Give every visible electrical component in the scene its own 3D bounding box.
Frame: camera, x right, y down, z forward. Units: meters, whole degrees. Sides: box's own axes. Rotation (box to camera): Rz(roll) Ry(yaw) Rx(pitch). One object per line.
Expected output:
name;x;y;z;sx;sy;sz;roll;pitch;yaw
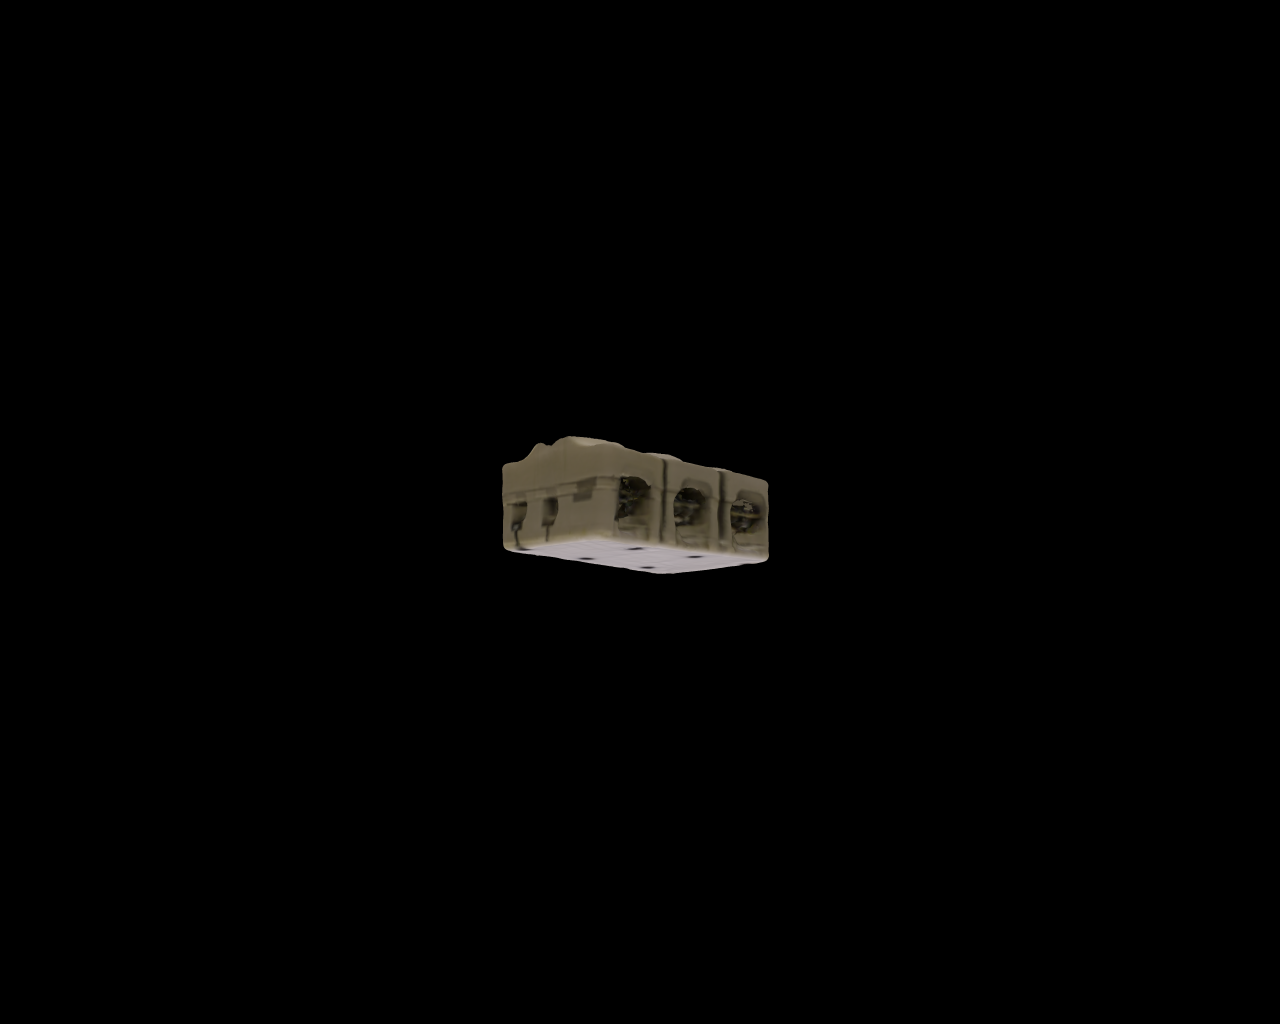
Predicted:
electrical component;0.001;-0.003;0.650;0.089;0.061;0.150;-10;-14;42
